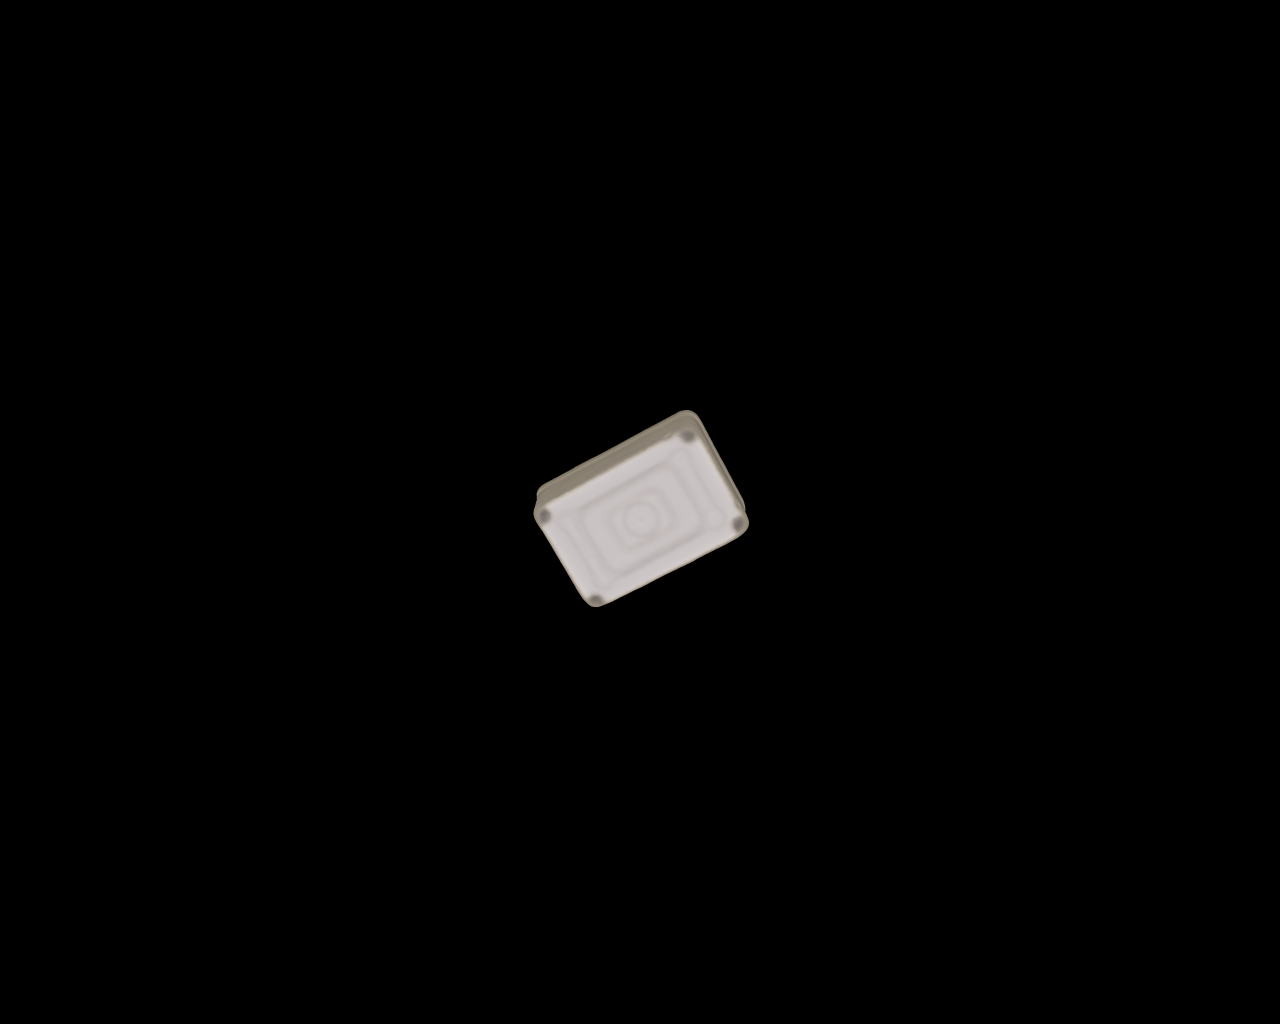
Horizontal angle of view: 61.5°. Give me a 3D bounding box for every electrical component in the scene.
[{"bbox_3d":[0.001,-0.003,0.650,0.113,0.078,0.057,-27,14,7],"label":"electrical component"}]
